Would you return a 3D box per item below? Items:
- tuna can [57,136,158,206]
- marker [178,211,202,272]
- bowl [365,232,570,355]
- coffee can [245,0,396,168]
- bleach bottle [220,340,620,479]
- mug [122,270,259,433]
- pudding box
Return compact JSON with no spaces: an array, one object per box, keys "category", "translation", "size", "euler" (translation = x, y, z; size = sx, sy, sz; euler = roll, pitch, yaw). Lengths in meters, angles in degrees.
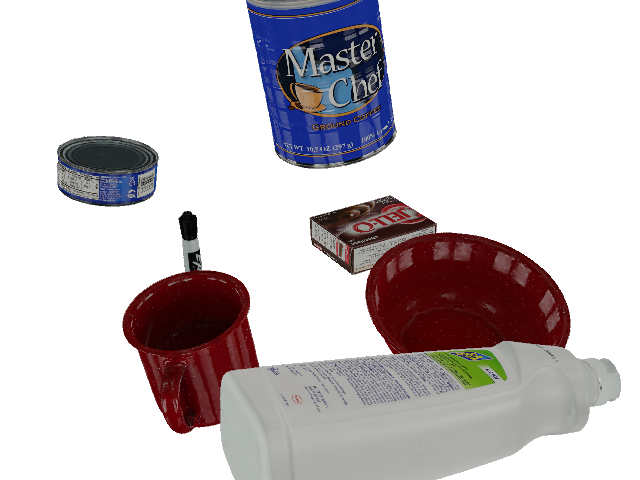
[{"category":"tuna can","translation":[-0.184,-0.060,0.922],"size":[0.086,0.034,0.086],"euler":[6,24,-3]},{"category":"marker","translation":[-0.133,0.026,1.117],"size":[0.020,0.121,0.020],"euler":[-2,26,1]},{"category":"bowl","translation":[0.112,0.067,0.847],"size":[0.162,0.055,0.162],"euler":[4,42,-4]},{"category":"coffee can","translation":[0.001,-0.143,0.846],"size":[0.103,0.140,0.103],"euler":[-8,32,5]},{"category":"bleach bottle","translation":[0.071,0.105,0.644],"size":[0.250,0.068,0.103],"euler":[-6,22,-19]},{"category":"mug","translation":[-0.091,0.089,0.773],"size":[0.093,0.081,0.117],"euler":[-4,36,10]},{"category":"pudding box","translation":[0.058,-0.007,1.176],"size":[0.113,0.039,0.090],"euler":[-18,30,-25]}]
